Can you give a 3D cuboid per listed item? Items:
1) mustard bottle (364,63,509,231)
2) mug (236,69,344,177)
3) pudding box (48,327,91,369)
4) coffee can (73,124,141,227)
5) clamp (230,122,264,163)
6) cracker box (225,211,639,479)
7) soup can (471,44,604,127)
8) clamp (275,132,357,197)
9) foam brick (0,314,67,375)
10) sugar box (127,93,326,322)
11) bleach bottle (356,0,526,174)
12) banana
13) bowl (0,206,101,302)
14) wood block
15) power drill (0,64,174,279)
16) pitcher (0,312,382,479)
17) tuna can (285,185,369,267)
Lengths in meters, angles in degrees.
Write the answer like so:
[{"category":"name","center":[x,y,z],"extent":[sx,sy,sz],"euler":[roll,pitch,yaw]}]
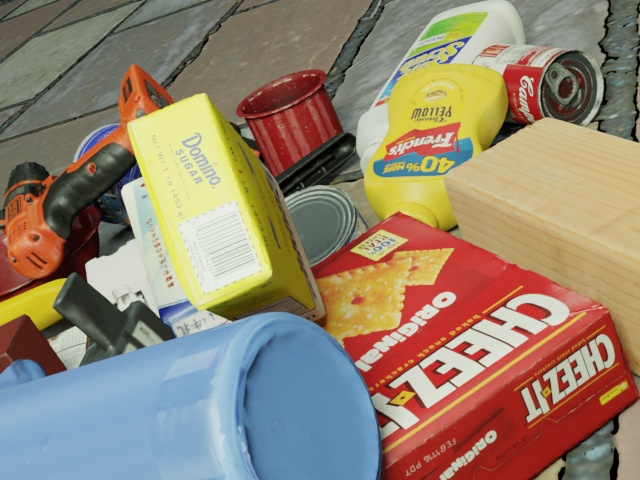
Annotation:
[{"category":"mustard bottle","center":[0.086,-0.059,0.834],"extent":[0.096,0.058,0.191],"euler":[0,47,23]},{"category":"mug","center":[-0.027,-0.110,1.034],"extent":[0.093,0.081,0.117],"euler":[-30,25,-12]},{"category":"pudding box","center":[-0.216,0.116,0.812],"extent":[0.113,0.039,0.090],"euler":[-26,25,1]},{"category":"coffee can","center":[-0.164,-0.060,1.036],"extent":[0.102,0.103,0.141],"euler":[-38,28,-28]},{"category":"clamp","center":[-0.117,-0.099,1.105],"extent":[0.120,0.039,0.172],"euler":[-4,16,-22]},{"category":"cracker box","center":[0.046,0.071,0.621],"extent":[0.164,0.072,0.214],"euler":[-33,26,-15]},{"category":"soup can","center":[0.180,-0.131,0.906],"extent":[0.068,0.068,0.102],"euler":[-33,26,-18]},{"category":"clamp","center":[-0.055,-0.016,0.930],"extent":[0.210,0.036,0.164],"euler":[-23,29,6]},{"category":"foam brick","center":[-0.218,0.095,0.710],"extent":[0.078,0.053,0.051],"euler":[-24,24,13]},{"category":"sugar box","center":[-0.041,-0.004,0.552],"extent":[0.048,0.093,0.176],"euler":[-22,-11,6]},{"category":"bleach bottle","center":[0.107,-0.135,0.992],"extent":[0.103,0.068,0.250],"euler":[-5,34,34]},{"category":"banana","center":[-0.272,0.073,0.895],"extent":[0.198,0.037,0.069],"euler":[-22,4,11]},{"category":"bowl","center":[-0.268,0.032,1.003],"extent":[0.162,0.055,0.162],"euler":[-20,25,10]},{"category":"wood block","center":[0.170,0.001,0.628],"extent":[0.090,0.090,0.206],"euler":[-29,25,-13]},{"category":"power drill","center":[-0.209,-0.068,0.952],"extent":[0.188,0.057,0.184],"euler":[-44,32,9]},{"category":"pitcher","center":[-0.091,0.127,0.523],"extent":[0.243,0.149,0.144],"euler":[-22,14,37]},{"category":"tuna can","center":[-0.005,0.001,0.822],"extent":[0.086,0.033,0.086],"euler":[-18,46,19]}]
